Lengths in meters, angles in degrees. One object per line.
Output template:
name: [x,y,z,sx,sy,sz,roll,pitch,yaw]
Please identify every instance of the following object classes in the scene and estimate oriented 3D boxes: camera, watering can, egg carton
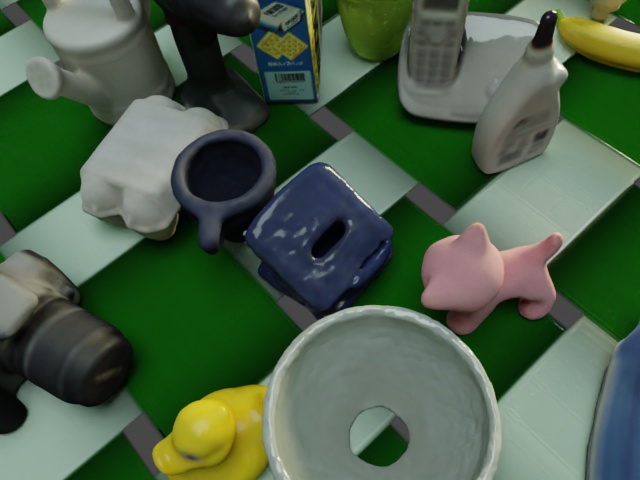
camera: [-0.236,0.090,0.463,0.136,0.101,0.143,23,65,17]
watering can: [-0.224,-0.208,0.575,0.101,0.194,0.173,-4,60,3]
egg carton: [-0.162,-0.074,0.567,0.107,0.069,0.150,19,64,15]

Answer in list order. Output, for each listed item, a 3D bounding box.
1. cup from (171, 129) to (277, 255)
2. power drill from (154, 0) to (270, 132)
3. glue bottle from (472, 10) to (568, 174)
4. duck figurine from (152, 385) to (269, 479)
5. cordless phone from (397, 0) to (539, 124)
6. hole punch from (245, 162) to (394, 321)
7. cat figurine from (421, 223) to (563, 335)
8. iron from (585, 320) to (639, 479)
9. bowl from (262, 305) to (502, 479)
cup: [-0.081,-0.027,0.519,0.091,0.095,0.118,3,61,7]
power drill: [-0.112,-0.197,0.551,0.076,0.208,0.229,-36,64,-14]
glue bottle: [0.183,-0.130,0.509,0.078,0.173,0.037,-21,61,-7]
duck figurine: [-0.076,0.143,0.428,0.105,0.086,0.077,-31,63,-12]
cordless phone: [0.150,-0.200,0.544,0.147,0.185,0.094,5,61,8]
hole punch: [0.005,0.002,0.497,0.101,0.091,0.109,34,69,21]
cat figurine: [0.133,0.025,0.458,0.128,0.118,0.067,-15,60,-4]
iron: [0.249,0.150,0.364,0.118,0.141,0.258,19,64,15]
bowl: [0.043,0.138,0.427,0.167,0.075,0.167,-2,61,4]
